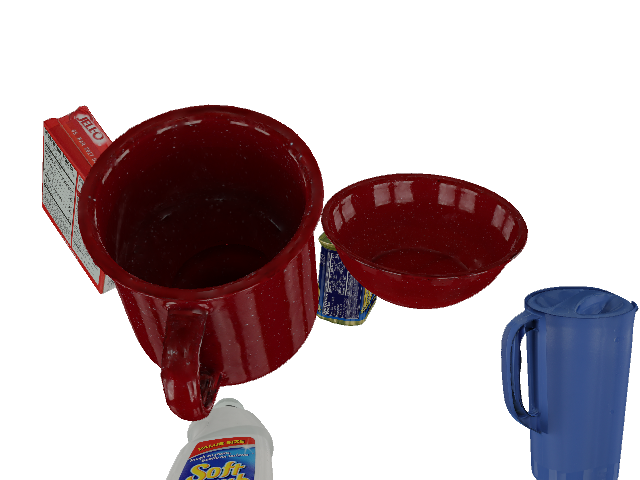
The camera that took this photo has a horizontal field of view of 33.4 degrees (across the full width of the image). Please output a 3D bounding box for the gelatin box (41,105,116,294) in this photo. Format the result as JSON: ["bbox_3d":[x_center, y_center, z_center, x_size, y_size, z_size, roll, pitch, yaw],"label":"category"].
[{"bbox_3d":[-0.131,-0.023,0.621,0.030,0.073,0.089,-27,-22,-30],"label":"gelatin box"}]

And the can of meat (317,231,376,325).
[{"bbox_3d":[0.030,0.031,1.092,0.057,0.084,0.102,9,18,12],"label":"can of meat"}]

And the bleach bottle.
[{"bbox_3d":[-0.089,0.209,0.870,0.102,0.068,0.251,-1,24,-1],"label":"bleach bottle"}]

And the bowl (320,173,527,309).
[{"bbox_3d":[0.080,0.007,0.848,0.162,0.055,0.162,2,31,-1],"label":"bowl"}]

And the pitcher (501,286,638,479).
[{"bbox_3d":[0.309,0.186,1.322,0.149,0.243,0.144,4,14,21],"label":"pitcher"}]

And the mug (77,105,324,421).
[{"bbox_3d":[-0.044,0.016,0.425,0.093,0.117,0.081,0,-35,4],"label":"mug"}]
